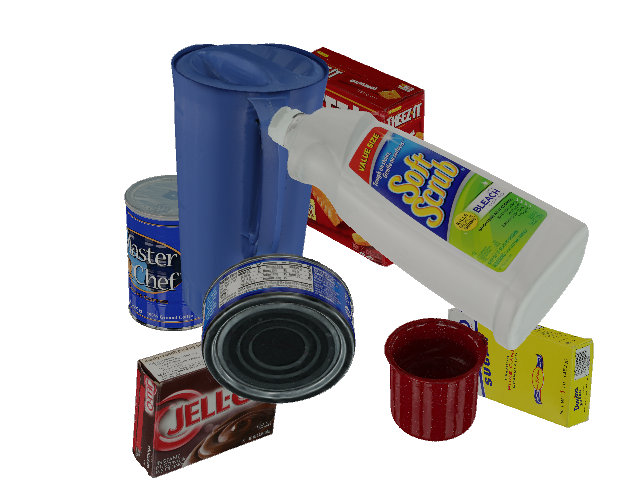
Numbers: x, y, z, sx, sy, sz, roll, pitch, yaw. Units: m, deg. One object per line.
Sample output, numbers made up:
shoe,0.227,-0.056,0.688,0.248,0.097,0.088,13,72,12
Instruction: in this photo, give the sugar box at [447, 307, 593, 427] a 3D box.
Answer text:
sugar box,0.216,0.136,1.187,0.048,0.093,0.177,-9,15,-43

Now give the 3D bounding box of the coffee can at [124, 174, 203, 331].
coffee can,-0.159,0.013,1.161,0.103,0.140,0.103,3,27,-1

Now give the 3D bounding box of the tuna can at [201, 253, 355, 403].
tuna can,-0.023,0.051,0.590,0.086,0.086,0.034,0,39,-3

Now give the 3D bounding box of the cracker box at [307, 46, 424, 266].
cracker box,0.037,-0.095,1.243,0.072,0.214,0.164,-30,44,-33

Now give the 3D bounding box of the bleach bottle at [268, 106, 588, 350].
bleach bottle,0.061,-0.027,0.775,0.251,0.102,0.068,31,-31,24

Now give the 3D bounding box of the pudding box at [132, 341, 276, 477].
pudding box,-0.085,0.120,0.812,0.113,0.090,0.039,-16,39,-36

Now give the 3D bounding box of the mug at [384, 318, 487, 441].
mug,0.115,0.128,1.006,0.117,0.081,0.093,-30,43,-35

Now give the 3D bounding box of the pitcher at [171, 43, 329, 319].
pitcher,-0.065,-0.043,0.942,0.145,0.243,0.149,18,30,23
